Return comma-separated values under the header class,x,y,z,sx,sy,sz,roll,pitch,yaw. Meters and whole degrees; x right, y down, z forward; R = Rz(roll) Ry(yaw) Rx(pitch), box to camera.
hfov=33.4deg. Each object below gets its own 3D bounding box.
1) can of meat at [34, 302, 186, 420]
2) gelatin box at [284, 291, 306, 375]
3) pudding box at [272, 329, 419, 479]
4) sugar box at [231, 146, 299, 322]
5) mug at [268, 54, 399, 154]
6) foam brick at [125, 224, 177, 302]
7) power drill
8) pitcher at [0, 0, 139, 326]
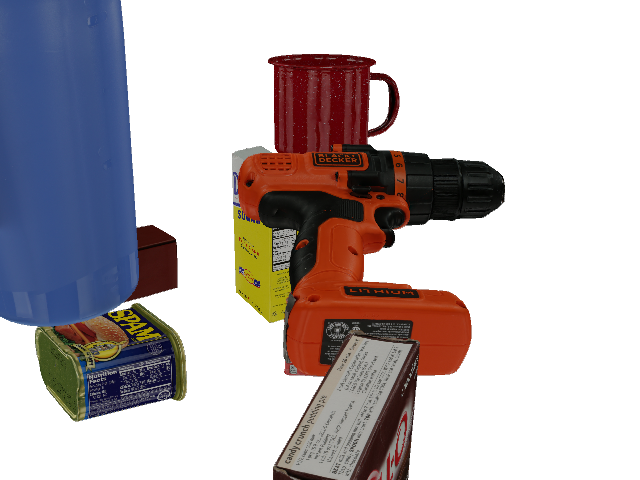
class,x,y,z,sx,sy,sz,roll,pitch,yaw
can of meat,-0.162,0.092,0.812,0.083,0.057,0.102,-10,20,-30
gelatin box,0.012,0.086,0.969,0.089,0.073,0.030,3,14,6
pudding box,0.012,0.106,0.471,0.039,0.090,0.113,10,29,13
sugar box,-0.061,-0.007,1.188,0.048,0.176,0.093,-15,28,-26
mug,0.012,-0.116,0.926,0.117,0.081,0.093,-4,17,-17
foam brick,-0.182,0.023,1.023,0.078,0.051,0.053,-15,25,-30
power drill,0.041,0.005,0.675,0.184,0.057,0.187,-1,35,-5
pitcher,-0.192,-0.066,0.692,0.149,0.243,0.145,-5,27,-5
